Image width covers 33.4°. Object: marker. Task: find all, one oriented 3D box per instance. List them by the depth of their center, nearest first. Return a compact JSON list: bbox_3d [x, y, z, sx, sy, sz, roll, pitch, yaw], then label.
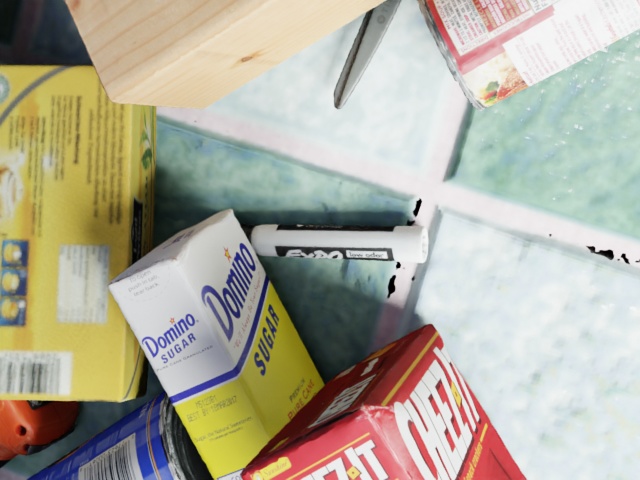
[{"bbox_3d":[-0.004,0.001,0.565,0.121,0.020,0.020,2,99,17],"label":"marker"}]

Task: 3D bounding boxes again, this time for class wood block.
[{"bbox_3d":[-0.013,-0.148,0.493,0.206,0.090,0.090,-27,83,25],"label":"wood block"}]

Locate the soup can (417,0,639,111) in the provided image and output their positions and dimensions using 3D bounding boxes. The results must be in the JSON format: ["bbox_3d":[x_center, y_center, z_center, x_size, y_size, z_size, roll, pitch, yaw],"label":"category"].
[{"bbox_3d":[0.104,-0.113,0.490,0.102,0.068,0.068,-27,90,19],"label":"soup can"}]

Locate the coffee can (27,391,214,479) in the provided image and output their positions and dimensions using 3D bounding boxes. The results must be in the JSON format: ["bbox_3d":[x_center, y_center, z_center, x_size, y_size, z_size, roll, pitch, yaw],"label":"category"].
[{"bbox_3d":[-0.101,0.152,0.574,0.140,0.102,0.103,-34,87,19],"label":"coffee can"}]

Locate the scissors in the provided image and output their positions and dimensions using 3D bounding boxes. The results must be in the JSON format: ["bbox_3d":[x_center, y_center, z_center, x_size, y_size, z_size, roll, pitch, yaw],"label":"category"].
[{"bbox_3d":[0.039,-0.171,0.529,0.096,0.016,0.202,44,108,9],"label":"scissors"}]

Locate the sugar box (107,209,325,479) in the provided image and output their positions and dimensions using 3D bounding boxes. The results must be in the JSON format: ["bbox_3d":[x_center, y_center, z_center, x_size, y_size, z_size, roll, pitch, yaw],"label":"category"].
[{"bbox_3d":[-0.032,0.078,0.535,0.048,0.093,0.176,-23,99,17],"label":"sugar box"}]

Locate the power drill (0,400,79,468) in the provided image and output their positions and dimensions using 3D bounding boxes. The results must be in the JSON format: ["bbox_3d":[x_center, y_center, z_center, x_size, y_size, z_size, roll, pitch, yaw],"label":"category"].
[{"bbox_3d":[-0.250,0.101,0.639,0.188,0.057,0.184,-35,87,20],"label":"power drill"}]

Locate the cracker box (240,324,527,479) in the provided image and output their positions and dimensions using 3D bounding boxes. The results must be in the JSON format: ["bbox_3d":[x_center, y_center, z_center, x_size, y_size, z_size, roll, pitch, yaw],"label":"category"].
[{"bbox_3d":[0.070,0.156,0.490,0.072,0.164,0.214,-32,88,16],"label":"cracker box"}]
